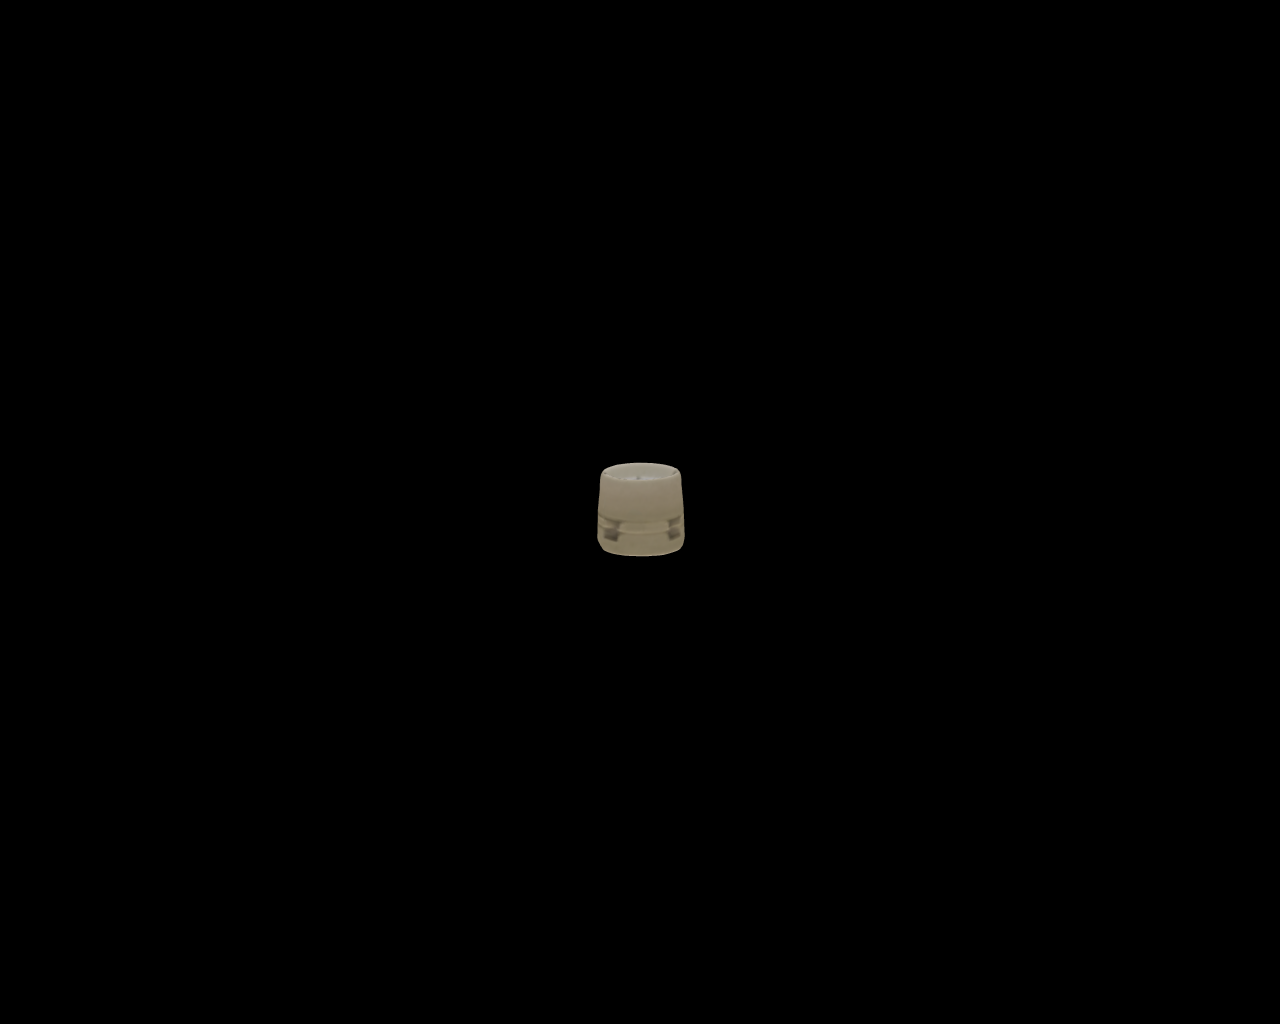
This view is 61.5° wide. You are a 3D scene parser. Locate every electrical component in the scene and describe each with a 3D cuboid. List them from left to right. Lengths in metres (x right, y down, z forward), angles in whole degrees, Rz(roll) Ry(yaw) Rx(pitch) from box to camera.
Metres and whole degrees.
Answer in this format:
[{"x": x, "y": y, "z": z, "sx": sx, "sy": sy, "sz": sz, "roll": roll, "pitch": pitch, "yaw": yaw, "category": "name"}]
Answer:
[{"x": 0.001, "y": -0.003, "z": 0.650, "sx": 0.055, "sy": 0.047, "sz": 0.055, "roll": 0, "pitch": 15, "yaw": 0, "category": "electrical component"}]
